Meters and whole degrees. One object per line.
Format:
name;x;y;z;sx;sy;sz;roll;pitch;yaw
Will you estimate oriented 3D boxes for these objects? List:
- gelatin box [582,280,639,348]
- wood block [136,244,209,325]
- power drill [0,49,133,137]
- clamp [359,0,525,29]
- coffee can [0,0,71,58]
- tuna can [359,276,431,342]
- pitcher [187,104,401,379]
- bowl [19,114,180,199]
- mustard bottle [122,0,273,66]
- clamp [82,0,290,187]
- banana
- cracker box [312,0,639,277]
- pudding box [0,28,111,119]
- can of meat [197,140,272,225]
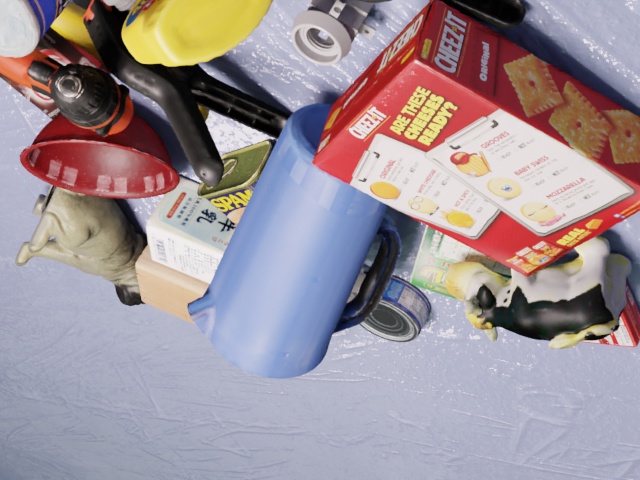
gelatin box;0.251;0.064;0.999;0.089;0.030;0.073;3;141;37
wood block;-0.096;0.056;1.220;0.206;0.090;0.091;23;149;11
power drill;-0.256;-0.152;0.923;0.187;0.057;0.184;29;178;0
clamp;0.056;-0.202;0.736;0.172;0.039;0.120;12;148;20
coffee can;-0.229;-0.228;0.834;0.103;0.140;0.103;21;150;13
tuna can;0.074;0.074;1.160;0.086;0.033;0.086;21;150;13
pitcher;-0.006;0.001;0.970;0.145;0.149;0.243;34;128;10
bowl;-0.221;-0.094;1.093;0.162;0.055;0.162;4;163;1
mustard bottle;-0.108;-0.177;0.845;0.058;0.096;0.192;55;168;-20
clamp;-0.126;-0.131;0.918;0.210;0.164;0.036;38;119;-1
banana;-0.171;-0.162;0.974;0.198;0.037;0.069;36;-174;-2
cracker box;0.127;-0.070;0.815;0.213;0.072;0.164;27;148;-15
pudding box;-0.268;-0.173;1.056;0.090;0.039;0.114;42;149;-24
can of meat;-0.059;-0.045;1.064;0.083;0.057;0.102;42;149;-27
